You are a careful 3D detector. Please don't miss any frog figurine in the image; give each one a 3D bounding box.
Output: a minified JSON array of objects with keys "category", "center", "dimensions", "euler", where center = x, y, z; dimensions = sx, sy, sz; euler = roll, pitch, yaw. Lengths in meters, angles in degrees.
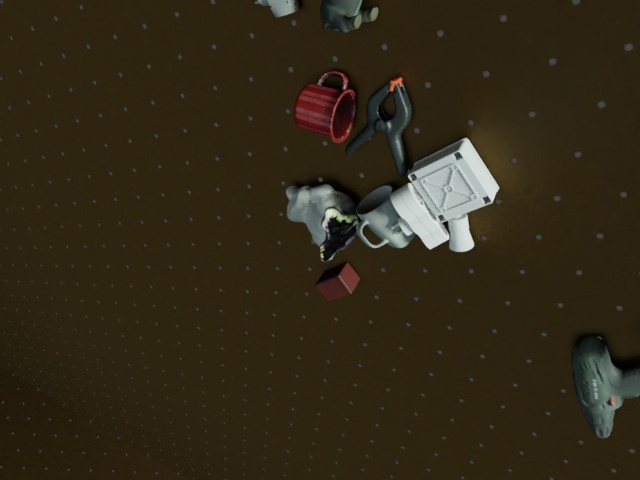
[{"category":"frog figurine","center":[0.003,-0.052,1.034],"dimensions":[0.162,0.123,0.134],"euler":[46,158,47]}]
